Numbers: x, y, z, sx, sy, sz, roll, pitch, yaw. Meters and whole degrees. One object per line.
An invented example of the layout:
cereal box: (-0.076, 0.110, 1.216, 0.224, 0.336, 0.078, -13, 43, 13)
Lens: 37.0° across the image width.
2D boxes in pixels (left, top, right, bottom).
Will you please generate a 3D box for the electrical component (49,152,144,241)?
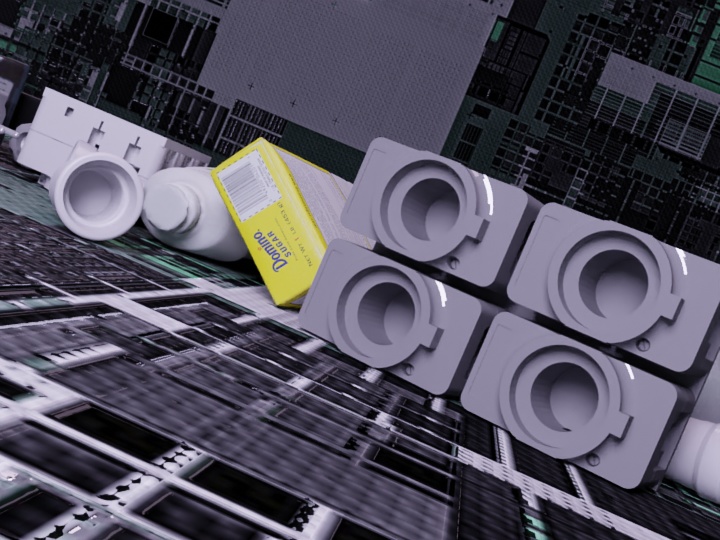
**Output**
electrical component: (-0.142, -0.040, 0.564, 0.044, 0.044, 0.065, 22, -2, -24)

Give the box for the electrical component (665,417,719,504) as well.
electrical component: (0.171, 0.094, 0.553, 0.046, 0.040, 0.040, 17, -2, 36)

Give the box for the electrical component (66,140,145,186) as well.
electrical component: (-0.159, -0.051, 0.653, 0.046, 0.040, 0.040, 29, 1, -18)

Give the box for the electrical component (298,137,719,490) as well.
electrical component: (0.072, 0.017, 0.517, 0.186, 0.105, 0.060, 24, 3, 28)

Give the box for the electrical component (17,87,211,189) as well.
electrical component: (-0.173, -0.076, 0.777, 0.089, 0.061, 0.150, 23, 2, 3)

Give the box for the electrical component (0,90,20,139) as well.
electrical component: (-0.267, -0.106, 0.728, 0.076, 0.047, 0.083, 24, 3, 12)

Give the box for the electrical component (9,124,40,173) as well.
electrical component: (-0.235, -0.088, 0.814, 0.035, 0.035, 0.061, 24, 0, 22)
